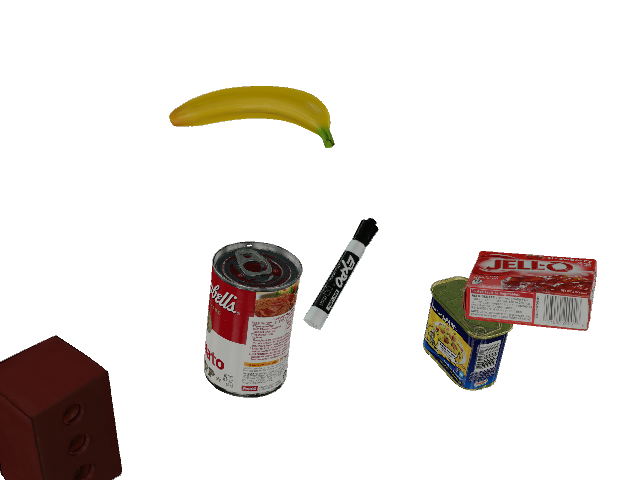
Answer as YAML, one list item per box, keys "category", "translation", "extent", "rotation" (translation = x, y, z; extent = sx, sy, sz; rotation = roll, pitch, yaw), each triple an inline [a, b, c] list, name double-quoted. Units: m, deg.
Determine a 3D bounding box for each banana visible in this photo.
- category: "banana"
  translation: [-0.070, -0.146, 1.196]
  extent: [0.198, 0.037, 0.069]
  rotation: [8, 42, 18]

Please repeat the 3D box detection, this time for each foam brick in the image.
- category: "foam brick"
  translation: [-0.150, 0.104, 0.600]
  extent: [0.051, 0.078, 0.052]
  rotation: [26, 41, 36]

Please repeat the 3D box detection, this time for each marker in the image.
- category: "marker"
  translation: [0.021, 0.030, 1.021]
  extent: [0.020, 0.121, 0.020]
  rotation: [28, -18, 10]

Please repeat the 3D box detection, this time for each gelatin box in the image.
- category: "gelatin box"
  translation: [0.154, 0.034, 0.779]
  extent: [0.089, 0.030, 0.073]
  rotation: [5, 21, 17]

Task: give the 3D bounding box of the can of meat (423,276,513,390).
- category: "can of meat"
  translation: [0.160, 0.104, 1.180]
  extent: [0.057, 0.084, 0.102]
  rotation: [-13, 39, -26]

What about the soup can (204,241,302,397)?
- category: "soup can"
  translation: [-0.053, 0.061, 0.822]
  extent: [0.068, 0.102, 0.068]
  rotation: [6, 29, -4]
